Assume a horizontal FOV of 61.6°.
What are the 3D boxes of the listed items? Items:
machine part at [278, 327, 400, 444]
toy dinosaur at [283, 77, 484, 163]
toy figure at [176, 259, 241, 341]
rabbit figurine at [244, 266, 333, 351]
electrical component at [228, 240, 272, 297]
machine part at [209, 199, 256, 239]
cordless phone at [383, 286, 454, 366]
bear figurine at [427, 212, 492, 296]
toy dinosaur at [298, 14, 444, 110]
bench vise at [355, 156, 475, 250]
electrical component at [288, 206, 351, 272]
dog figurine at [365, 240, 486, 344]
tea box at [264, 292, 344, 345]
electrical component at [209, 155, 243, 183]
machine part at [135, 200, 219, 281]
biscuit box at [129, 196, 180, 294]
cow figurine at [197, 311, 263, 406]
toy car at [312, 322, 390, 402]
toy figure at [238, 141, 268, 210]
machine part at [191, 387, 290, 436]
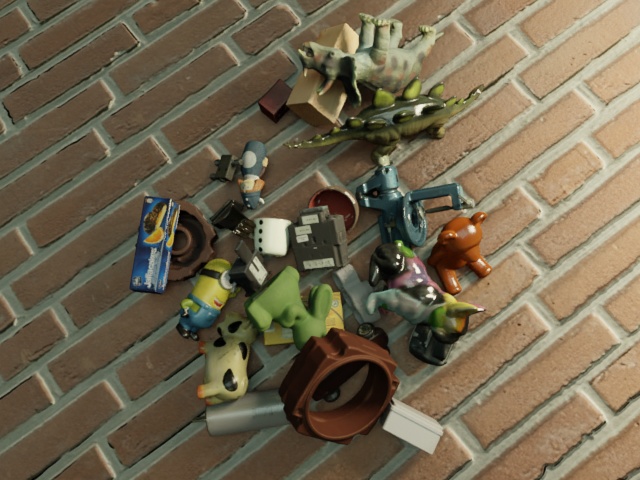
[{"bbox_3d":[0.040,0.285,1.040,0.201,0.087,0.201,27,98,-31],"label":"machine part"},{"bbox_3d":[0.148,-0.257,1.161,0.472,0.198,0.105,-22,75,-5],"label":"toy dinosaur"},{"bbox_3d":[-0.244,0.124,1.153,0.089,0.082,0.180,35,84,8],"label":"toy figure"},{"bbox_3d":[-0.047,0.147,1.070,0.159,0.121,0.170,-43,97,-14],"label":"rabbit figurine"},{"bbox_3d":[-0.156,0.056,1.134,0.048,0.119,0.075,-10,42,31],"label":"electrical component"},{"bbox_3d":[-0.191,-0.046,1.177,0.084,0.039,0.139,-40,38,-11],"label":"machine part"},{"bbox_3d":[0.203,0.168,1.136,0.184,0.088,0.146,23,79,18],"label":"cordless phone"},{"bbox_3d":[0.294,0.026,1.094,0.120,0.195,0.132,-30,80,-7],"label":"bear figurine"},{"bbox_3d":[0.148,-0.389,1.192,0.131,0.405,0.192,37,123,40],"label":"toy dinosaur"},{"bbox_3d":[0.203,-0.082,1.139,0.241,0.129,0.223,-8,84,32],"label":"bench vise"},{"bbox_3d":[-0.002,-0.003,1.148,0.115,0.058,0.134,-6,99,22],"label":"electrical component"},{"bbox_3d":[0.210,0.101,1.055,0.219,0.108,0.191,4,83,28],"label":"dog figurine"},{"bbox_3d":[-0.035,0.168,1.140,0.170,0.068,0.098,-4,78,0],"label":"tea box"},{"bbox_3d":[-0.213,-0.161,1.219,0.094,0.021,0.063,5,75,40],"label":"electrical component"},{"bbox_3d":[-0.315,0.004,1.193,0.179,0.056,0.179,0,79,2],"label":"machine part"},{"bbox_3d":[-0.349,0.012,1.135,0.063,0.059,0.202,6,81,3],"label":"biscuit box"},{"bbox_3d":[-0.181,0.233,1.103,0.127,0.085,0.195,-6,52,2],"label":"cow figurine"},{"bbox_3d":[0.056,0.253,1.114,0.202,0.089,0.053,-39,35,-4],"label":"toy car"},{"bbox_3d":[-0.156,-0.146,1.221,0.057,0.064,0.154,15,73,-39],"label":"toy figure"},{"bbox_3d":[-0.143,0.351,1.099,0.243,0.079,0.079,-8,78,1],"label":"machine part"}]
